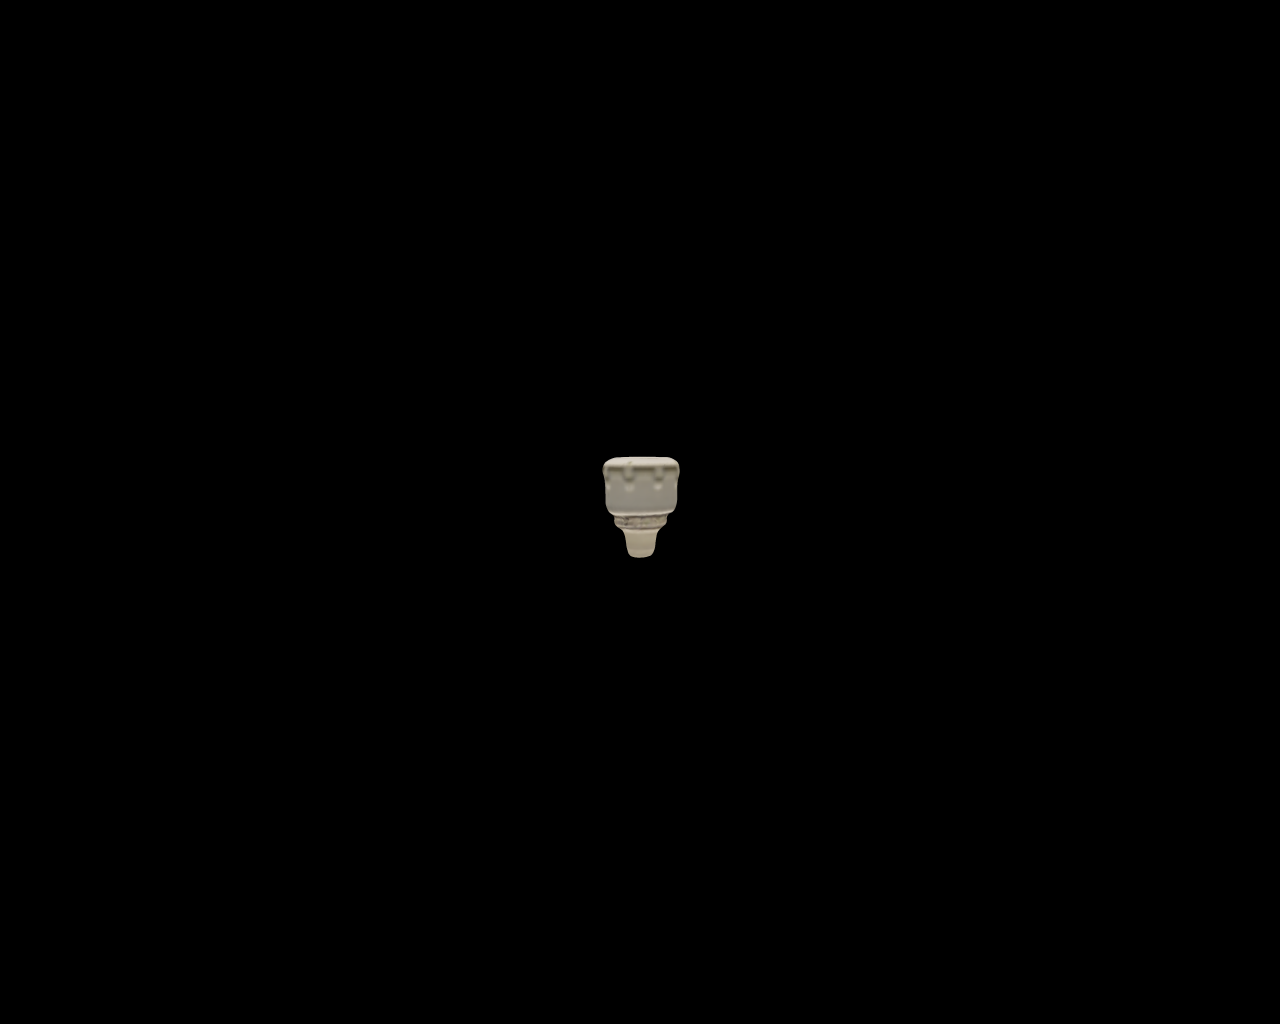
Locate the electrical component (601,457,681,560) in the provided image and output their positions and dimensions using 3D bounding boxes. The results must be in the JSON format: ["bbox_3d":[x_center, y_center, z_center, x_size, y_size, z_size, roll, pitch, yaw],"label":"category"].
[{"bbox_3d":[0.001,-0.003,0.650,0.048,0.062,0.048,0,3,0],"label":"electrical component"}]
